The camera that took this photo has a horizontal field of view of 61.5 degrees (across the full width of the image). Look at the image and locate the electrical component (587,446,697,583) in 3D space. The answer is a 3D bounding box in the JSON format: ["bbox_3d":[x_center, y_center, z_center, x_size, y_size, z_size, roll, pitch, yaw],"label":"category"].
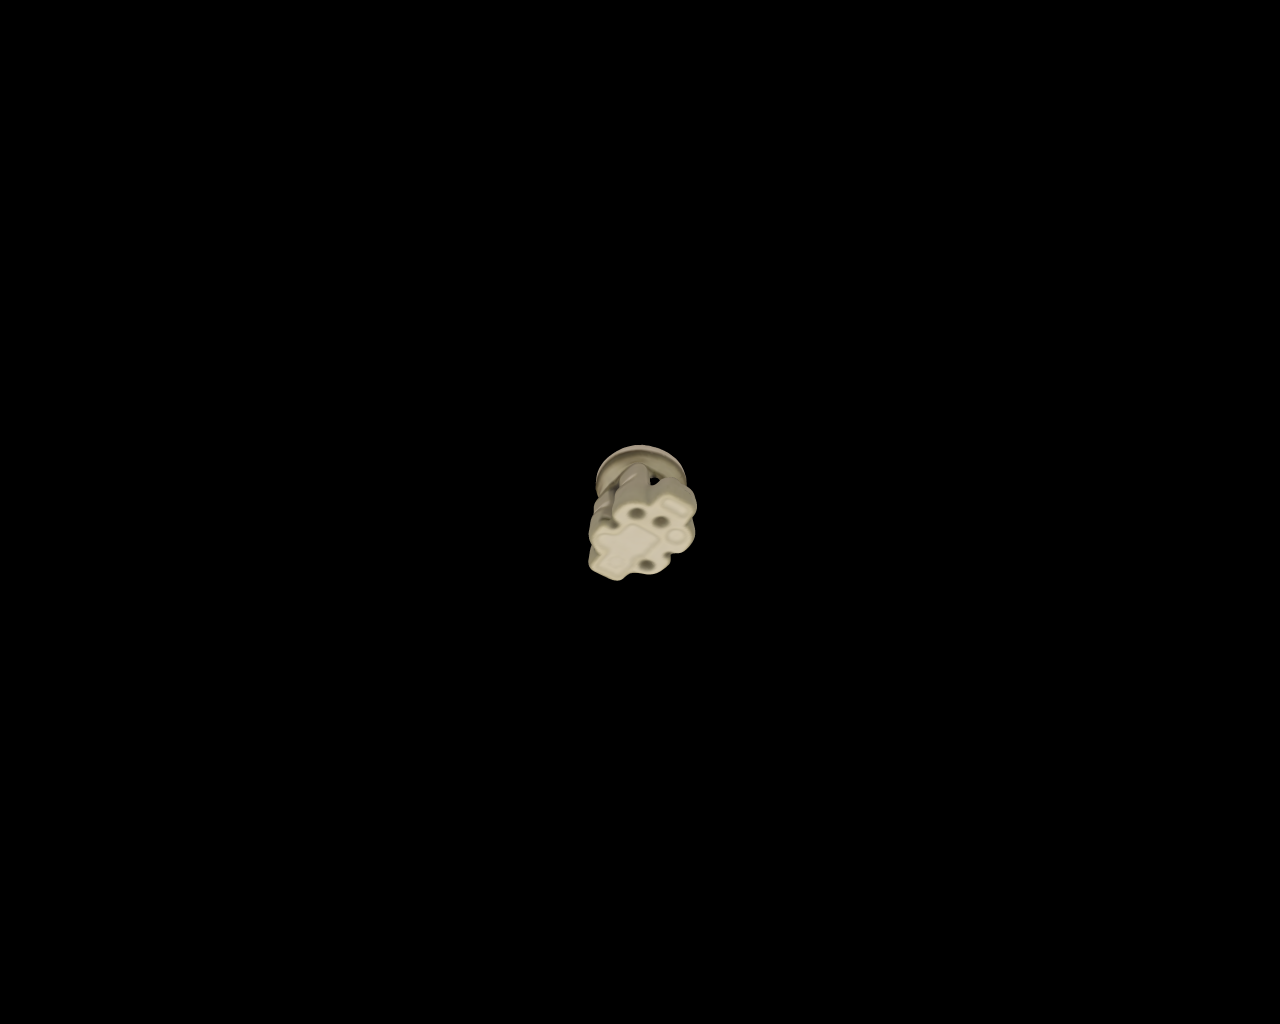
[{"bbox_3d":[0.001,-0.003,0.650,0.058,0.057,0.078,29,-54,-24],"label":"electrical component"}]
